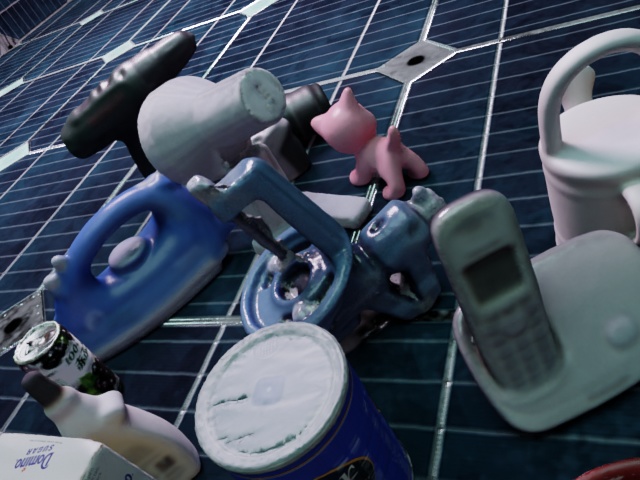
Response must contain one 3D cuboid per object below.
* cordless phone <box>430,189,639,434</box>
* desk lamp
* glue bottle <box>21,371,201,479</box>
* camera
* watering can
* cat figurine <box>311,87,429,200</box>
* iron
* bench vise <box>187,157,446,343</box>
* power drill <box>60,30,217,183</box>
[{"bbox_3d":[0.153,0.029,0.378,0.147,0.185,0.094,-31,37,-2],"label":"cordless phone"},{"bbox_3d":[-0.076,-0.089,0.637,0.202,0.214,0.118,7,50,38],"label":"desk lamp"},{"bbox_3d":[-0.168,0.154,0.450,0.078,0.174,0.037,-36,38,-9],"label":"glue bottle"},{"bbox_3d":[-0.049,-0.165,0.802,0.137,0.101,0.143,-28,37,2],"label":"camera"},{"bbox_3d":[0.220,-0.073,0.445,0.101,0.195,0.172,-30,37,-2],"label":"watering can"},{"bbox_3d":[0.053,-0.120,0.670,0.067,0.118,0.127,-43,40,-18],"label":"cat figurine"},{"bbox_3d":[-0.227,0.022,0.666,0.118,0.142,0.259,22,60,45],"label":"iron"},{"bbox_3d":[-0.003,-0.002,0.485,0.208,0.220,0.121,-42,39,-17],"label":"bench vise"},{"bbox_3d":[-0.234,-0.159,0.823,0.229,0.209,0.075,-30,37,0],"label":"power drill"}]
